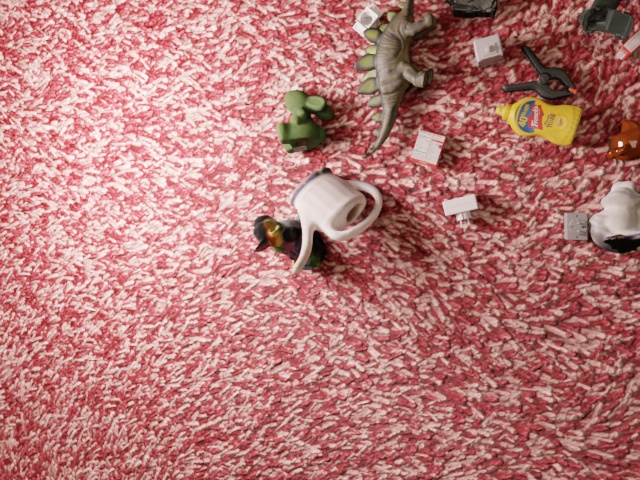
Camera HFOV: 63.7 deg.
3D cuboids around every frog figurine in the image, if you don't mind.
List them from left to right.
[{"bbox_3d":[0.706,-0.054,1.215,0.136,0.121,0.163,-16,53,26],"label":"frog figurine"}]

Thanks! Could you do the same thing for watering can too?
[{"bbox_3d":[0.004,-0.068,1.357,0.352,0.101,0.227,-36,59,-25],"label":"watering can"}]
